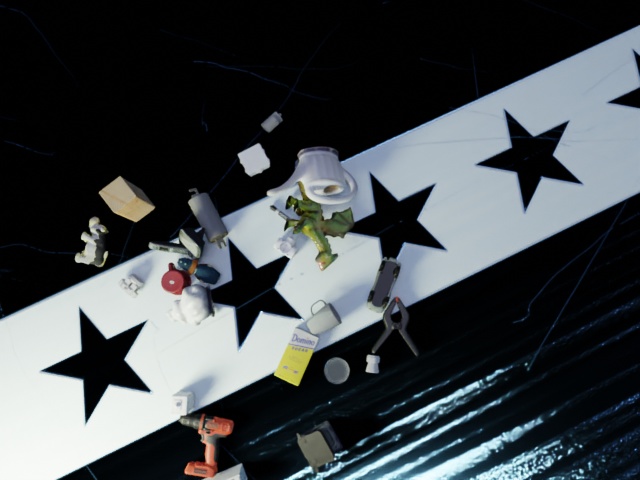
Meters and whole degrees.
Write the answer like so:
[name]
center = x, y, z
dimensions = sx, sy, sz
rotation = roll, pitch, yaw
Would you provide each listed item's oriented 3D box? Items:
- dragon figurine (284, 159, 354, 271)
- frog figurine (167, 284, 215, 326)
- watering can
[dragon figurine]
center = 0.006, -0.093, 1.840
dimensions = 0.242, 0.120, 0.418
rotation = 13, 65, -17
[frog figurine]
center = -0.446, 0.226, 1.762
dimensions = 0.160, 0.123, 0.136
rotation = -13, 101, -14
[watering can]
center = -0.029, -0.227, 1.793
dimensions = 0.348, 0.102, 0.229
rotation = 2, 59, -26
